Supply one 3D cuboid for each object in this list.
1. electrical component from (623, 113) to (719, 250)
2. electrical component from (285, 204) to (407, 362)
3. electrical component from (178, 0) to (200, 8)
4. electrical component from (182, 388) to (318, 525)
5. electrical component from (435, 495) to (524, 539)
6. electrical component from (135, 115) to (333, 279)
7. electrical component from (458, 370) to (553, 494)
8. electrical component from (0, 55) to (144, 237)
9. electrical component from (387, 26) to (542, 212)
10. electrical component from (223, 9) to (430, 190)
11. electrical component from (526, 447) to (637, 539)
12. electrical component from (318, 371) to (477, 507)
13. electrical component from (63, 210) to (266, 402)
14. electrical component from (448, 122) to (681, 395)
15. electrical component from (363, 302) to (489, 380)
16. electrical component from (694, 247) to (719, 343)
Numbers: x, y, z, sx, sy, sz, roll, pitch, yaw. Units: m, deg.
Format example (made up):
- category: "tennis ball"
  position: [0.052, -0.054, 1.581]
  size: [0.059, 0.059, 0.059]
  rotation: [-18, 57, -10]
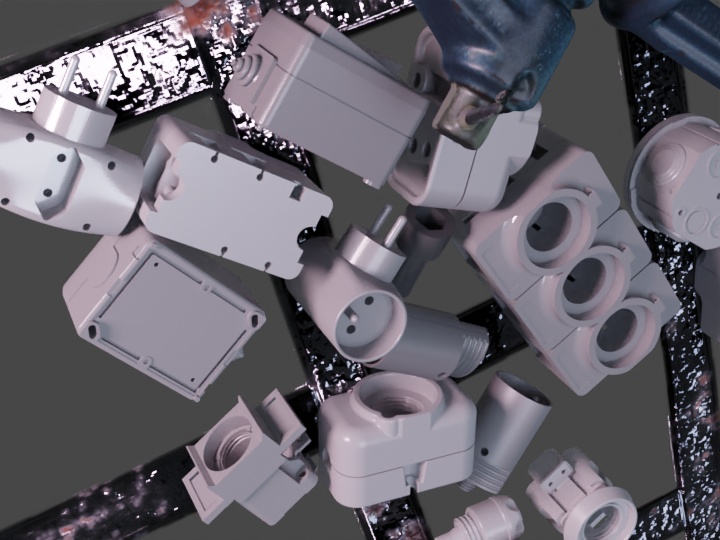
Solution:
- category: "electrical component"
  position: [0.215, -0.056, 0.692]
  size: [0.080, 0.051, 0.080]
  rotation: [-11, 118, -21]
- category: "electrical component"
  position: [0.000, 0.000, 0.601]
  size: [0.043, 0.077, 0.079]
  rotation: [26, 100, -33]
- category: "electrical component"
  position: [-0.097, -0.150, 0.501]
  size: [0.043, 0.043, 0.062]
  rotation: [-47, 126, 2]
- category: "electrical component"
  position: [-0.063, 0.118, 0.651]
  size: [0.081, 0.042, 0.064]
  rotation: [-43, 126, 0]
- category: "electrical component"
  position: [0.083, 0.183, 0.758]
  size: [0.061, 0.035, 0.035]
  rotation: [-19, 121, -14]
- category: "electrical component"
  position: [-0.070, -0.039, 0.561]
  size: [0.089, 0.055, 0.050]
  rotation: [20, 104, -32]
- category: "electrical component"
  position: [0.090, 0.113, 0.721]
  size: [0.043, 0.043, 0.081]
  rotation: [22, 103, -32]
- category: "electrical component"
  position: [-0.143, -0.064, 0.522]
  size: [0.077, 0.043, 0.079]
  rotation: [19, 102, -30]
- category: "electrical component"
  position: [0.060, -0.083, 0.603]
  size: [0.059, 0.053, 0.095]
  rotation: [4, 113, -27]
- category: "electrical component"
  position: [-0.021, -0.094, 0.554]
  size: [0.096, 0.061, 0.061]
  rotation: [23, 103, -32]
- category: "electrical component"
  position: [0.162, 0.170, 0.775]
  size: [0.058, 0.057, 0.078]
  rotation: [-44, 125, 0]
- category: "electrical component"
  position: [0.023, 0.102, 0.677]
  size: [0.095, 0.053, 0.059]
  rotation: [-10, 118, -21]
- category: "electrical component"
  position: [-0.100, 0.019, 0.573]
  size: [0.096, 0.061, 0.061]
  rotation: [37, 95, -34]
- category: "electrical component"
  position: [0.128, -0.002, 0.671]
  size: [0.089, 0.061, 0.150]
  rotation: [-41, 125, -2]
- category: "electrical component"
  position: [0.043, 0.045, 0.665]
  size: [0.081, 0.043, 0.043]
  rotation: [14, 107, -30]
- category: "electrical component"
  position: [0.319, -0.003, 0.762]
  size: [0.150, 0.061, 0.089]
  rotation: [-16, 120, -18]
